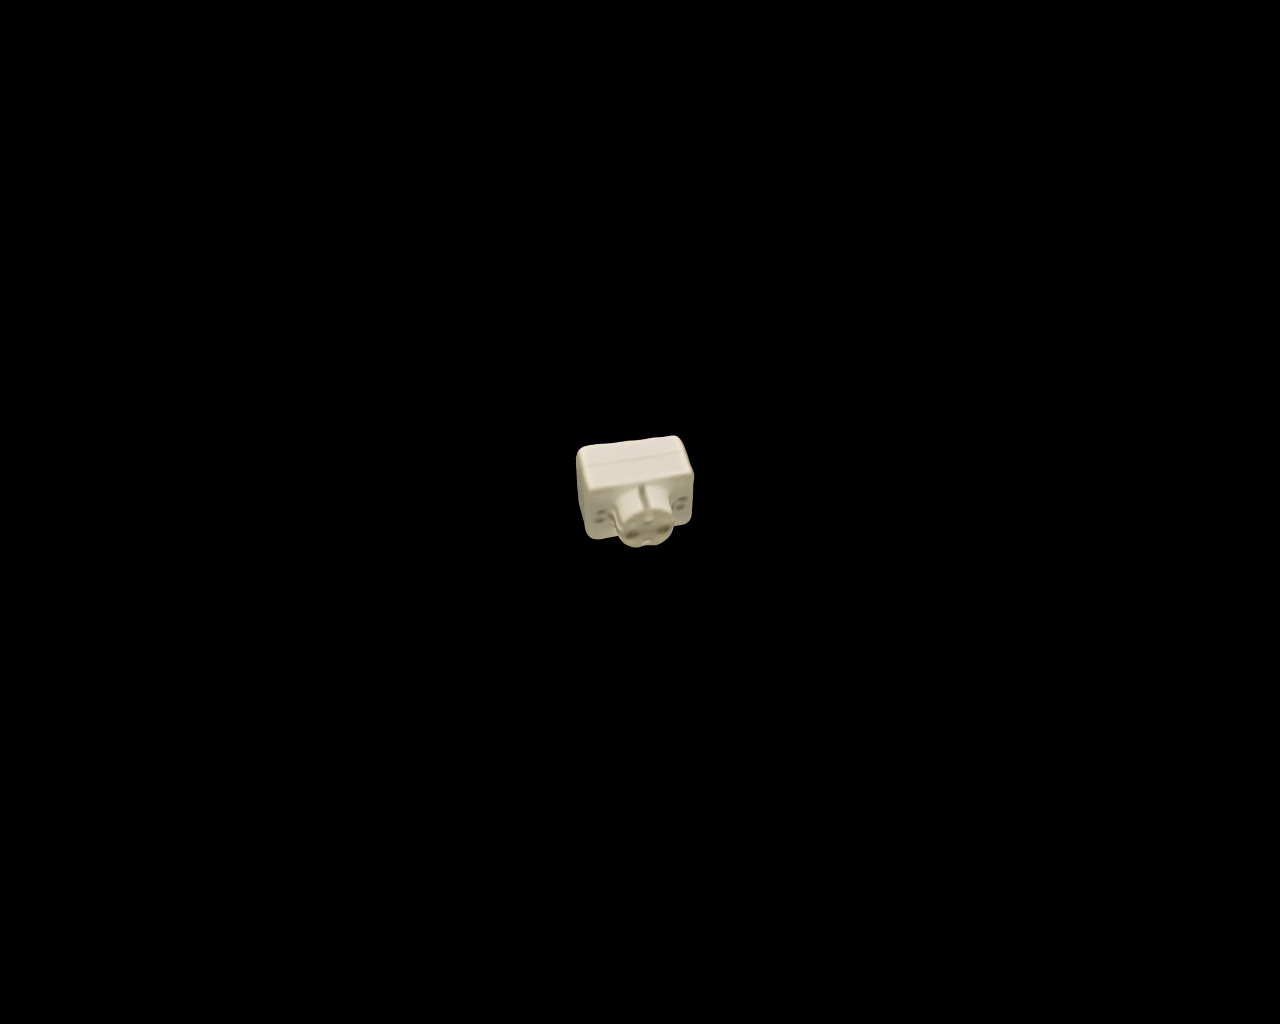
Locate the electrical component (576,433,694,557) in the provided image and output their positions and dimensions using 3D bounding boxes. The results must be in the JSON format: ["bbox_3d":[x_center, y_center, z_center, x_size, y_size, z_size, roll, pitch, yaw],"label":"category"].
[{"bbox_3d":[0.001,-0.003,0.650,0.066,0.077,0.047,-9,-43,-8],"label":"electrical component"}]
